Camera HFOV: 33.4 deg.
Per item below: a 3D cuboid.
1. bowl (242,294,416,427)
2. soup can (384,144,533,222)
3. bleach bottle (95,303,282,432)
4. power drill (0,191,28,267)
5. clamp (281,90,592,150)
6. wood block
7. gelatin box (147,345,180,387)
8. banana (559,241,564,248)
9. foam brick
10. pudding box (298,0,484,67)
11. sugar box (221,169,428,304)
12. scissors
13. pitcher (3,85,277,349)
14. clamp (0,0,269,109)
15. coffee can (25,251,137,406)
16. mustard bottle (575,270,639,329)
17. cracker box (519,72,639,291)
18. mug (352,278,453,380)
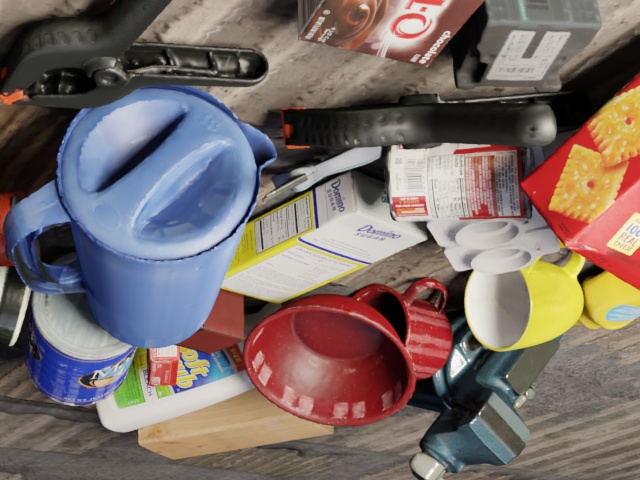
[{"bbox_3d":[0.012,0.102,0.993,0.162,0.055,0.162,7,133,7],"label":"bowl"},{"bbox_3d":[0.103,-0.048,0.785,0.102,0.068,0.068,-2,155,14],"label":"soup can"},{"bbox_3d":[-0.116,0.116,1.094,0.251,0.102,0.068,-22,159,20],"label":"bleach bottle"},{"bbox_3d":[-0.322,-0.016,0.784,0.187,0.057,0.185,6,176,-32],"label":"power drill"},{"bbox_3d":[0.070,-0.078,0.702,0.210,0.036,0.164,-1,-171,15],"label":"clamp"},{"bbox_3d":[-0.097,0.188,1.231,0.206,0.091,0.090,-13,153,17],"label":"wood block"},{"bbox_3d":[-0.150,0.087,1.014,0.030,0.089,0.073,1,154,-11],"label":"gelatin box"},{"bbox_3d":[0.276,-0.020,0.915,0.198,0.037,0.069,-8,154,8],"label":"banana"},{"bbox_3d":[-0.105,0.057,0.975,0.051,0.078,0.053,20,148,-41],"label":"foam brick"},{"bbox_3d":[0.048,-0.151,0.608,0.089,0.039,0.114,8,152,-24],"label":"pudding box"},{"bbox_3d":[-0.006,0.001,0.909,0.177,0.048,0.093,-27,148,35],"label":"sugar box"},{"bbox_3d":[0.005,-0.049,0.734,0.096,0.016,0.202,-20,-174,-1],"label":"scissors"},{"bbox_3d":[-0.133,0.000,0.795,0.149,0.145,0.243,23,155,0],"label":"pitcher"},{"bbox_3d":[-0.128,-0.119,0.650,0.171,0.039,0.120,-9,149,12],"label":"clamp"},{"bbox_3d":[-0.216,0.084,0.984,0.102,0.103,0.140,4,153,-16],"label":"coffee can"},{"bbox_3d":[0.308,0.042,1.021,0.096,0.058,0.192,-6,160,-34],"label":"mustard bottle"},{"bbox_3d":[0.263,-0.061,0.705,0.214,0.072,0.164,-43,140,19],"label":"cracker box"},{"bbox_3d":[0.085,0.087,1.067,0.081,0.093,0.117,16,113,-44],"label":"mug"}]
